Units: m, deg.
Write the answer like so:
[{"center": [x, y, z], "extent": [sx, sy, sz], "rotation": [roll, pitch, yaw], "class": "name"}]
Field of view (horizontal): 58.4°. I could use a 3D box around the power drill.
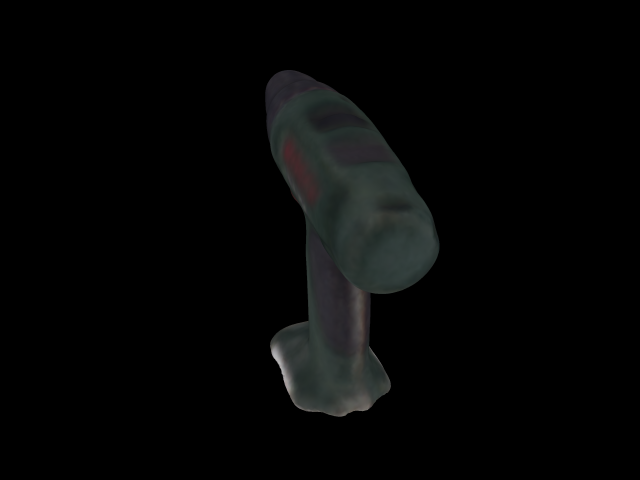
[{"center": [0.004, 0.001, 0.400], "extent": [0.076, 0.208, 0.229], "rotation": [-8, 26, -17], "class": "power drill"}]
